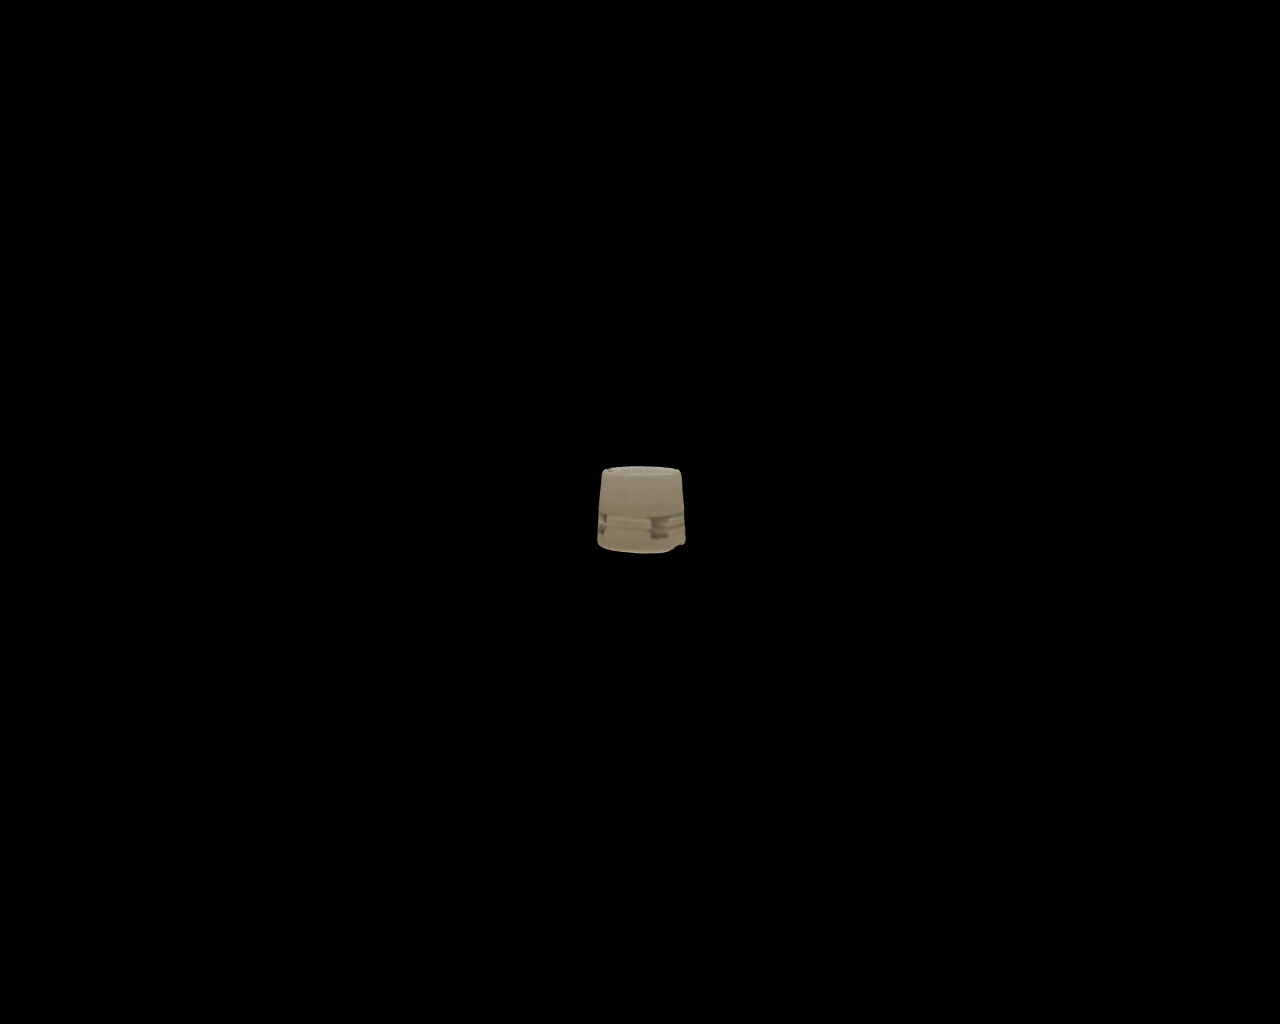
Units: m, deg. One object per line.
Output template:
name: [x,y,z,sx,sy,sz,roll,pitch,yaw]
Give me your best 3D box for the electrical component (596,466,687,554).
electrical component: [0.001,-0.003,0.650,0.055,0.047,0.055,0,8,0]
